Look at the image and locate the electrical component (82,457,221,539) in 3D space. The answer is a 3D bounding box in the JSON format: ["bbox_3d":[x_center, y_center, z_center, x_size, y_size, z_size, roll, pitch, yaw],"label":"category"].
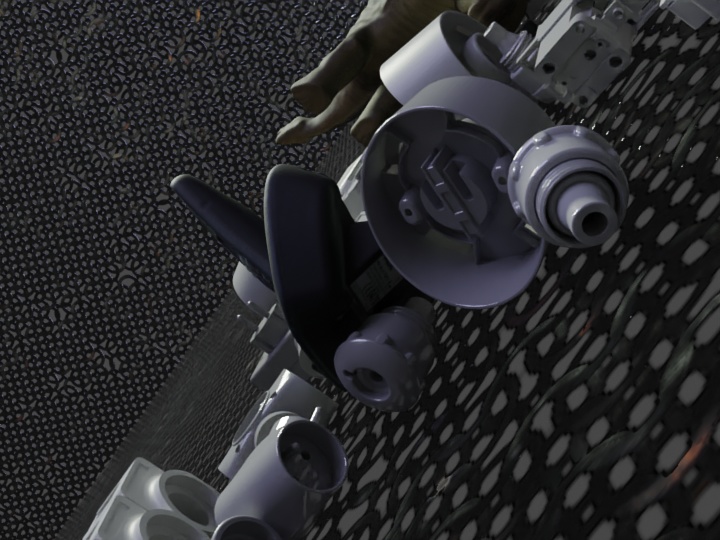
[{"bbox_3d":[-0.123,0.183,0.637,0.061,0.089,0.150,-53,8,15],"label":"electrical component"}]

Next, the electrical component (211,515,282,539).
[{"bbox_3d":[-0.069,0.162,0.567,0.055,0.045,0.045,-50,10,37],"label":"electrical component"}]

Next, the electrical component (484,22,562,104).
[{"bbox_3d":[0.107,-0.135,0.685,0.035,0.061,0.035,-54,8,11],"label":"electrical component"}]

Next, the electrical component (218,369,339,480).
[{"bbox_3d":[-0.049,0.106,0.677,0.077,0.044,0.079,-56,8,-9],"label":"electrical component"}]

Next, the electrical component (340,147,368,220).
[{"bbox_3d":[0.035,-0.088,0.907,0.121,0.063,0.079,-60,9,-29],"label":"electrical component"}]

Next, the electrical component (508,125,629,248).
[{"bbox_3d":[0.087,-0.029,0.431,0.048,0.048,0.062,-53,15,17],"label":"electrical component"}]

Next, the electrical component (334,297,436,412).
[{"bbox_3d":[0.019,0.039,0.556,0.048,0.048,0.062,-47,4,48],"label":"electrical component"}]

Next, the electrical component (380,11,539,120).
[{"bbox_3d":[0.071,-0.127,0.734,0.064,0.099,0.099,-43,13,33],"label":"electrical component"}]

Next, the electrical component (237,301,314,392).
[{"bbox_3d":[-0.063,0.053,0.867,0.083,0.076,0.047,-49,10,37],"label":"electrical component"}]

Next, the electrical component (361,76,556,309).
[{"bbox_3d":[0.050,-0.039,0.513,0.099,0.099,0.064,-46,6,49],"label":"electrical component"}]

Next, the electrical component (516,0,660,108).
[{"bbox_3d":[0.127,-0.129,0.608,0.081,0.042,0.063,-50,11,39],"label":"electrical component"}]

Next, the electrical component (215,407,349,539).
[{"bbox_3d":[-0.038,0.109,0.601,0.077,0.044,0.079,-49,10,39],"label":"electrical component"}]

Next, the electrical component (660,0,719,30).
[{"bbox_3d":[0.157,-0.156,0.486,0.078,0.057,0.058,-47,11,45],"label":"electrical component"}]

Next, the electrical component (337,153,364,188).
[{"bbox_3d":[-0.003,-0.045,0.966,0.096,0.062,0.061,-58,9,-19],"label":"electrical component"}]

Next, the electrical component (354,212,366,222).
[{"bbox_3d":[0.000,0.000,0.756,0.078,0.063,0.121,-56,8,-2],"label":"electrical component"}]

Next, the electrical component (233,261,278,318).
[{"bbox_3d":[-0.071,0.007,1.042,0.064,0.099,0.099,-58,6,27],"label":"electrical component"}]

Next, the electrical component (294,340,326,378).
[{"bbox_3d":[-0.028,0.055,0.789,0.040,0.040,0.046,-53,14,13],"label":"electrical component"}]
